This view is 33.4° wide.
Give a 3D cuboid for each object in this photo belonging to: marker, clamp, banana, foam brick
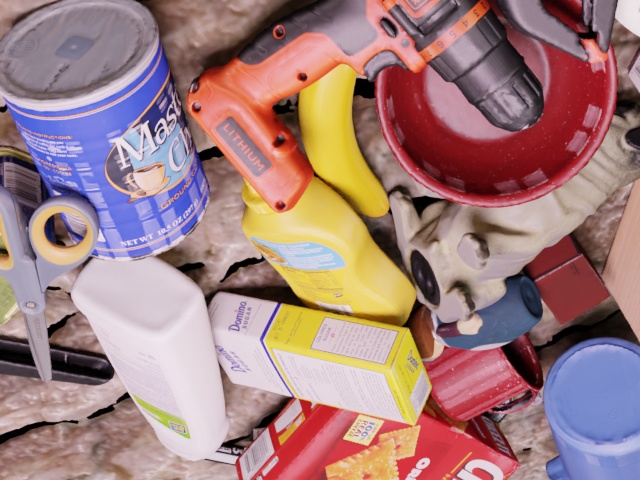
[{"bbox_3d":[-0.076,0.216,1.054,0.120,0.020,0.020,21,125,-33],"label":"marker"},{"bbox_3d":[-0.272,0.087,0.847,0.210,0.036,0.164,-18,135,0],"label":"clamp"},{"bbox_3d":[0.125,-0.183,0.658,0.120,0.039,0.171,-17,107,13],"label":"clamp"},{"bbox_3d":[0.019,-0.082,0.766,0.069,0.037,0.198,-9,136,-7],"label":"banana"},{"bbox_3d":[0.208,0.026,0.926,0.053,0.051,0.078,-31,136,13],"label":"foam brick"}]

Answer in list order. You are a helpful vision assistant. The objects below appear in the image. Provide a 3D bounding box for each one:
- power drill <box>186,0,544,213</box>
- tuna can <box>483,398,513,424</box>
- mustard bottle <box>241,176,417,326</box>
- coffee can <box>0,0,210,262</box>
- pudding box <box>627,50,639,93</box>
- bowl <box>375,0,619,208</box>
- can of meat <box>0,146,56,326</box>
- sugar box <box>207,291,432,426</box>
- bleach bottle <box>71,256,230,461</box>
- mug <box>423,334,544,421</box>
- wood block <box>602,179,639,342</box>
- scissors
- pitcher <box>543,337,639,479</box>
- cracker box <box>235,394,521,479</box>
[{"bbox_3d":[0.024,-0.101,0.679,0.188,0.057,0.184,-38,97,18],"label":"power drill"},{"bbox_3d":[0.146,0.157,1.055,0.086,0.034,0.086,-8,133,-9],"label":"tuna can"},{"bbox_3d":[-0.005,0.001,0.812,0.096,0.058,0.191,7,150,37],"label":"mustard bottle"},{"bbox_3d":[-0.135,-0.069,0.682,0.103,0.103,0.140,-15,137,-2],"label":"coffee can"},{"bbox_3d":[0.292,-0.150,0.780,0.089,0.039,0.114,7,132,-24],"label":"pudding box"},{"bbox_3d":[0.117,-0.106,0.730,0.162,0.055,0.162,1,106,2],"label":"bowl"},{"bbox_3d":[-0.225,0.001,0.740,0.057,0.084,0.102,24,123,-35],"label":"can of meat"},{"bbox_3d":[-0.004,0.095,0.868,0.176,0.048,0.093,12,147,28],"label":"sugar box"},{"bbox_3d":[-0.129,0.112,0.890,0.068,0.103,0.251,-50,155,-29],"label":"bleach bottle"},{"bbox_3d":[0.151,0.119,0.973,0.082,0.093,0.117,-33,122,23],"label":"mug"},{"bbox_3d":[0.317,-0.015,0.890,0.090,0.091,0.206,-7,136,-11],"label":"wood block"},{"bbox_3d":[-0.174,0.032,0.705,0.096,0.016,0.202,-8,138,7],"label":"scissors"},{"bbox_3d":[0.292,0.176,1.010,0.149,0.145,0.242,-54,150,-9],"label":"pitcher"},{"bbox_3d":[0.055,0.209,0.993,0.213,0.072,0.164,30,110,-30],"label":"cracker box"}]
